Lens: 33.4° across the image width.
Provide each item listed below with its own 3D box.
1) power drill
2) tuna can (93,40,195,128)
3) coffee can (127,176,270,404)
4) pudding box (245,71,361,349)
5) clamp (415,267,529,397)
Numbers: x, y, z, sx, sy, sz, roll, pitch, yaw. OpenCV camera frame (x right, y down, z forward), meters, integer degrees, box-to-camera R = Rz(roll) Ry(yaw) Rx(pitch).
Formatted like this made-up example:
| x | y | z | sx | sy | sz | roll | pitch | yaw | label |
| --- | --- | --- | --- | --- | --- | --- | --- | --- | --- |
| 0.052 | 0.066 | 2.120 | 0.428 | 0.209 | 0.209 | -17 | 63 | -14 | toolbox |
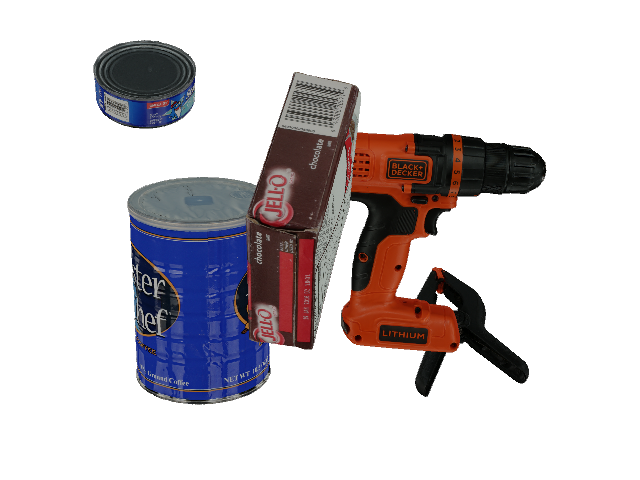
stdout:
| x | y | z | sx | sy | sz | roll | pitch | yaw | label |
| --- | --- | --- | --- | --- | --- | --- | --- | --- | --- |
| 0.092 | 0.000 | 0.917 | 0.184 | 0.188 | 0.057 | 5 | 16 | 1 | power drill |
| -0.149 | -0.133 | 0.909 | 0.086 | 0.034 | 0.086 | 3 | 43 | -3 | tuna can |
| -0.088 | 0.035 | 0.788 | 0.103 | 0.140 | 0.103 | 1 | 21 | -1 | coffee can |
| -0.009 | -0.015 | 0.543 | 0.039 | 0.113 | 0.090 | 11 | -43 | 7 | pudding box |
| 0.157 | 0.098 | 1.162 | 0.120 | 0.171 | 0.039 | 3 | -44 | -5 | clamp |
